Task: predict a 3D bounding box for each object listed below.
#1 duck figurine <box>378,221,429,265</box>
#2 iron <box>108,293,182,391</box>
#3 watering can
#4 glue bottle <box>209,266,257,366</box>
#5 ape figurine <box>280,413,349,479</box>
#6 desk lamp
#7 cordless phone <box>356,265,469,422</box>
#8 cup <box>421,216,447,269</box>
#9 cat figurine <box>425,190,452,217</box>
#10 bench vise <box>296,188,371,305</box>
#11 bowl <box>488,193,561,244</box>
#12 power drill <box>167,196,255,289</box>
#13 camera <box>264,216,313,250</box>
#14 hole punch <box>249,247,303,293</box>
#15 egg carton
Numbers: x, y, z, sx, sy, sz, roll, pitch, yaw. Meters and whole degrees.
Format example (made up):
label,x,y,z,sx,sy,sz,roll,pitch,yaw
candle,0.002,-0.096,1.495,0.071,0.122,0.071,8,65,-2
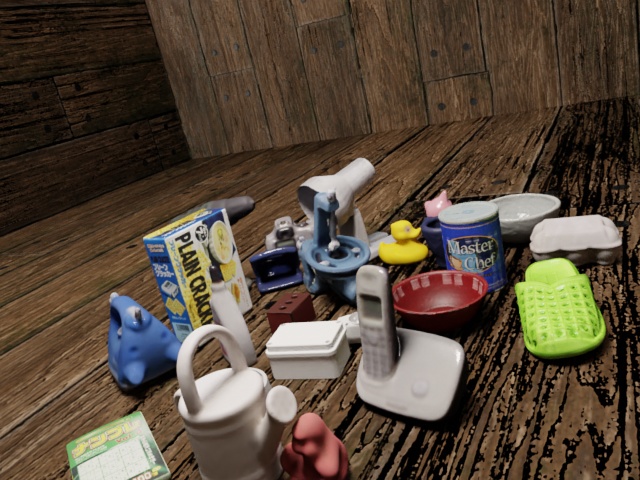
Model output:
label,x,y,z,sx,sy,sz,roll,pitch,yaw
duck figurine,0.171,0.002,1.204,0.104,0.086,0.078,-6,19,21
iron,-0.328,0.155,0.995,0.119,0.141,0.257,-24,21,-30
watering can,-0.102,0.187,0.652,0.172,0.194,0.101,-9,18,13
glue bottle,-0.151,0.120,0.924,0.037,0.173,0.077,-24,21,-31
ape figurine,-0.007,0.230,0.623,0.076,0.092,0.077,-22,20,-26
desk lamp,0.066,-0.061,1.258,0.204,0.214,0.117,-25,21,-32
cordless phone,0.105,0.124,0.714,0.147,0.185,0.094,3,24,40
cup,0.244,0.003,1.134,0.092,0.095,0.117,-19,19,-17
cat figurine,0.268,-0.045,1.226,0.067,0.118,0.127,-14,18,-2
bench vise,0.002,0.008,1.082,0.206,0.220,0.122,3,24,41
bowl,0.407,-0.037,1.176,0.167,0.075,0.167,-12,18,4
power drill,-0.218,0.015,1.234,0.229,0.209,0.076,-5,19,22
camera,-0.063,-0.013,1.387,0.143,0.101,0.136,-13,18,-2
hole punch,-0.097,0.051,1.231,0.108,0.091,0.101,-14,18,-4
egg carton,0.457,0.003,1.029,0.150,0.069,0.107,-5,19,22
